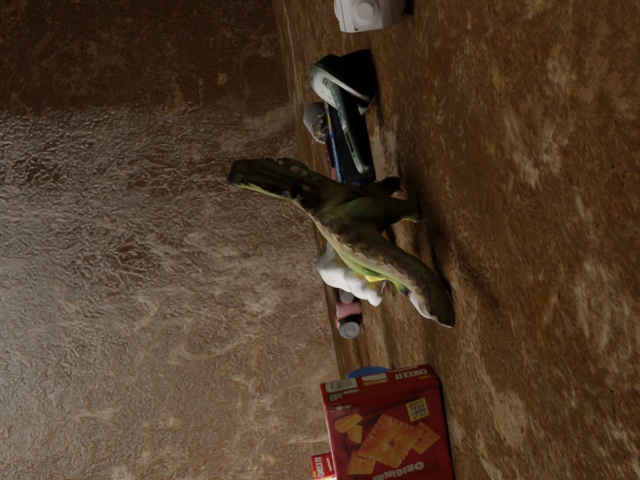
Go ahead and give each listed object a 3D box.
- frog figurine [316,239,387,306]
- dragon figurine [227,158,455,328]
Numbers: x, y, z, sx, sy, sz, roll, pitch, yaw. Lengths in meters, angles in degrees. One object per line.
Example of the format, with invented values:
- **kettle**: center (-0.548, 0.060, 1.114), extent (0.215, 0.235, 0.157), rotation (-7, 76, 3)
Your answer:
- **frog figurine**: center (0.068, 0.069, 0.974), extent (0.136, 0.121, 0.163), rotation (32, -153, -49)
- **dragon figurine**: center (0.002, -0.031, 0.622), extent (0.416, 0.242, 0.121), rotation (-105, 32, -72)
